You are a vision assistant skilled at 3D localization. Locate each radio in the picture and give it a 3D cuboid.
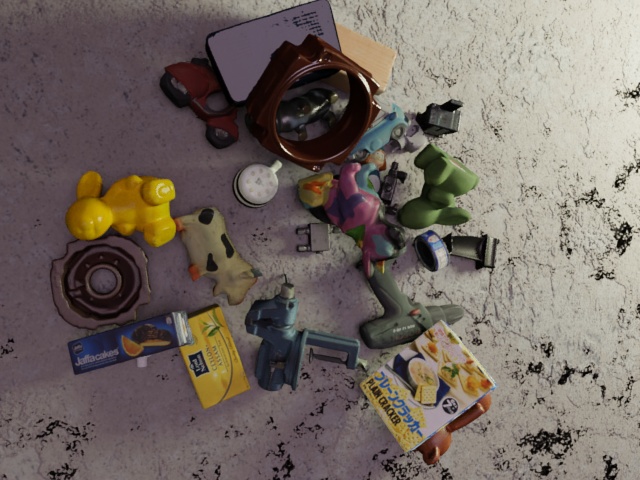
[{"bbox_3d":[-0.078,-0.332,0.965,0.230,0.073,0.131,-21,103,-8],"label":"radio"}]

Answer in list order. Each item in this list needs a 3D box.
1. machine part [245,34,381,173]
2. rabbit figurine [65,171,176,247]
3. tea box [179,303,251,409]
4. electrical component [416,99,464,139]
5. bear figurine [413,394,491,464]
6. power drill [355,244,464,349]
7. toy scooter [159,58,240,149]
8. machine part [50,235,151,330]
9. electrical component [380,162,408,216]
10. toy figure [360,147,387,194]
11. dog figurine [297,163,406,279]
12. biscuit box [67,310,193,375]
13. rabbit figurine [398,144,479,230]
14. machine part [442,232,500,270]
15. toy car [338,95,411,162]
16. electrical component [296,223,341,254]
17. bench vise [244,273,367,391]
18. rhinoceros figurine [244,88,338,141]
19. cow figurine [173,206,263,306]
[{"bbox_3d":[-0.010,-0.231,0.937,0.201,0.087,0.201,21,115,-38],"label":"machine part"},{"bbox_3d":[-0.355,-0.058,0.919,0.173,0.163,0.121,-28,141,-41],"label":"rabbit figurine"},{"bbox_3d":[-0.206,0.215,1.011,0.098,0.068,0.169,-23,97,-15],"label":"tea box"},{"bbox_3d":[0.256,-0.253,1.121,0.075,0.119,0.047,11,86,-18],"label":"electrical component"},{"bbox_3d":[0.254,0.356,1.120,0.196,0.120,0.132,-34,95,-8],"label":"bear figurine"},{"bbox_3d":[0.175,0.113,1.122,0.232,0.086,0.207,-22,103,-12],"label":"power drill"},{"bbox_3d":[-0.200,-0.274,1.014,0.135,0.075,0.183,-46,104,-11],"label":"toy scooter"},{"bbox_3d":[-0.390,0.074,0.967,0.179,0.056,0.179,0,91,-15],"label":"machine part"},{"bbox_3d":[0.152,-0.104,1.119,0.045,0.078,0.102,16,82,5],"label":"electrical component"},{"bbox_3d":[0.105,-0.139,1.111,0.064,0.058,0.154,23,80,-53],"label":"toy figure"},{"bbox_3d":[0.062,-0.032,1.030,0.192,0.108,0.219,-15,86,25],"label":"dog figurine"},{"bbox_3d":[-0.330,0.178,0.935,0.203,0.059,0.063,-17,83,7],"label":"biscuit box"},{"bbox_3d":[0.238,-0.092,1.126,0.159,0.121,0.170,23,116,-30],"label":"rabbit figurine"},{"bbox_3d":[0.332,0.020,1.183,0.139,0.039,0.084,12,91,-17],"label":"machine part"},{"bbox_3d":[0.090,-0.235,1.068,0.162,0.109,0.102,-33,132,-7],"label":"toy car"},{"bbox_3d":[-0.002,-0.003,1.095,0.094,0.021,0.063,-4,91,-17],"label":"electrical component"},{"bbox_3d":[-0.024,0.194,1.027,0.241,0.129,0.223,11,94,2],"label":"bench vise"},{"bbox_3d":[-0.053,-0.249,1.039,0.190,0.112,0.073,-25,140,-27],"label":"rhinoceros figurine"},{"bbox_3d":[-0.189,0.031,1.013,0.127,0.085,0.194,-20,94,-9],"label":"cow figurine"}]
